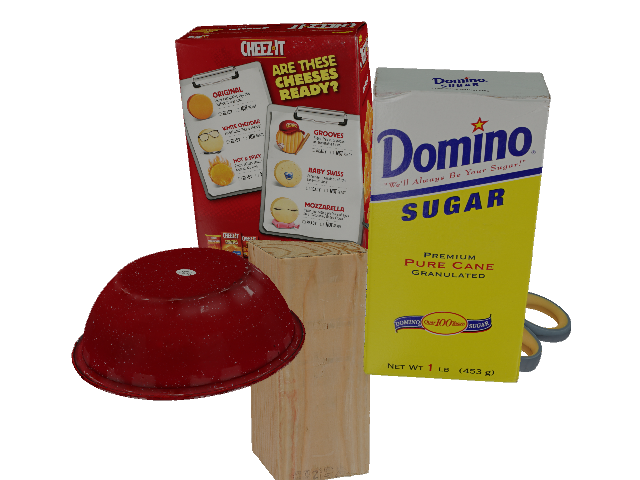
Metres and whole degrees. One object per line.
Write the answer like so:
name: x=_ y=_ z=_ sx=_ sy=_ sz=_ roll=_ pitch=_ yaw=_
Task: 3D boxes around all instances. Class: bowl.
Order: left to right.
bowl: x=-0.091 y=0.047 z=0.731 sx=0.162 sy=0.055 sz=0.162 roll=-3 pitch=21 yaw=1

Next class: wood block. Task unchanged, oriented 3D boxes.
wood block: x=-0.010 y=0.105 z=0.974 sx=0.090 sy=0.206 sz=0.091 roll=-4 pitch=11 yaw=-19

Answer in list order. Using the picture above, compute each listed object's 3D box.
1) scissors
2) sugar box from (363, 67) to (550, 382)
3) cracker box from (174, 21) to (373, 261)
scissors: x=0.122 y=0.034 z=0.862 sx=0.096 sy=0.016 sz=0.202 roll=-10 pitch=39 yaw=-27
sugar box: x=0.072 y=-0.006 z=0.598 sx=0.093 sy=0.176 sz=0.048 roll=2 pitch=29 yaw=4
cracker box: x=-0.035 y=-0.088 z=0.978 sx=0.164 sy=0.214 sz=0.072 roll=1 pitch=23 yaw=11
